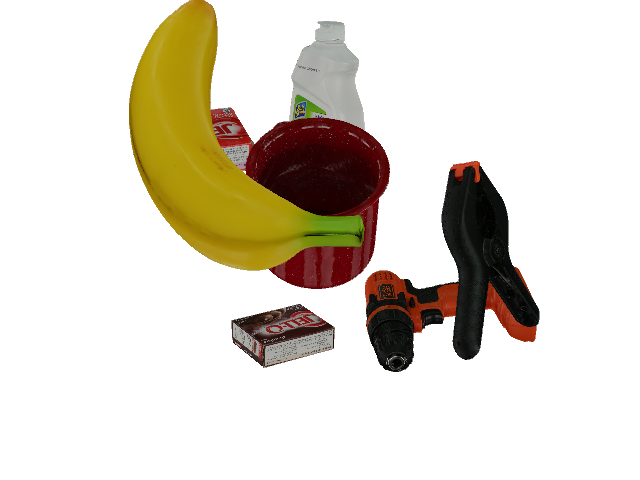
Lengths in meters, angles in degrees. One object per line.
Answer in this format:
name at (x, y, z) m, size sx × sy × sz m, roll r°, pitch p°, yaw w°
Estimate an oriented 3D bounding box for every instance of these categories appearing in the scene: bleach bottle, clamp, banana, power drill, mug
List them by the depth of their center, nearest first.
banana at (-0.050, -0.046, 0.476) m, size 0.069 × 0.037 × 0.198 m, roll -16°, pitch 46°, yaw -17°
mug at (-0.007, -0.030, 0.721) m, size 0.093 × 0.117 × 0.081 m, roll -19°, pitch -37°, yaw -16°
clamp at (0.139, 0.019, 0.946) m, size 0.039 × 0.171 × 0.120 m, roll -13°, pitch 12°, yaw 38°
bleach bottle at (0.010, -0.105, 1.139) m, size 0.103 × 0.251 × 0.067 m, roll 18°, pitch 23°, yaw 39°
power drill at (0.144, 0.085, 1.207) m, size 0.187 × 0.057 × 0.184 m, roll -3°, pitch 27°, yaw -1°

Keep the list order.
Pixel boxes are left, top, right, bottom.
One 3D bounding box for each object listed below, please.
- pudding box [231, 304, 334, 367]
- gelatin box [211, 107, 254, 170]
pudding box at (-0.050, 0.127, 1.433) m, size 0.113 × 0.039 × 0.090 m, roll -14°, pitch 24°, yaw -29°
gelatin box at (-0.110, -0.087, 0.948) m, size 0.089 × 0.030 × 0.073 m, roll -10°, pitch 34°, yaw -16°
